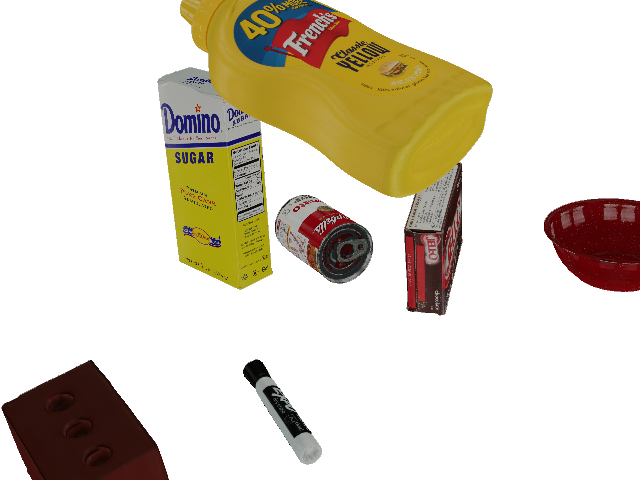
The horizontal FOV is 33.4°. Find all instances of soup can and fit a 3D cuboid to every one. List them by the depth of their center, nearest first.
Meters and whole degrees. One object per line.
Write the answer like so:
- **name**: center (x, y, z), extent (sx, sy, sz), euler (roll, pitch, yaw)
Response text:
- **soup can**: center (0.002, -0.003, 1.160), extent (0.068, 0.068, 0.102), euler (0, 20, -31)

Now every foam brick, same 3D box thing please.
- **foam brick**: center (-0.115, 0.109, 0.529), extent (0.052, 0.051, 0.078), euler (-27, 42, -24)

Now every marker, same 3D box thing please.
- **marker**: center (-0.032, 0.131, 0.837), extent (0.020, 0.020, 0.121), euler (0, 27, -28)

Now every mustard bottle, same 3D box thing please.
- **mustard bottle**: center (-0.005, -0.097, 0.606), extent (0.192, 0.058, 0.096), euler (31, 47, 25)

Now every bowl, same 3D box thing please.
- **bowl**: center (0.323, 0.010, 1.159), extent (0.162, 0.055, 0.162), euler (-2, 27, 1)

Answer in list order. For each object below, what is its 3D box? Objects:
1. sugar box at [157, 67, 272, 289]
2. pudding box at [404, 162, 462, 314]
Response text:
- **sugar box**: center (-0.091, -0.054, 0.923), extent (0.048, 0.176, 0.093), euler (-27, 33, -37)
- **pudding box**: center (0.101, -0.004, 0.941), extent (0.039, 0.090, 0.113), euler (4, 37, 12)
